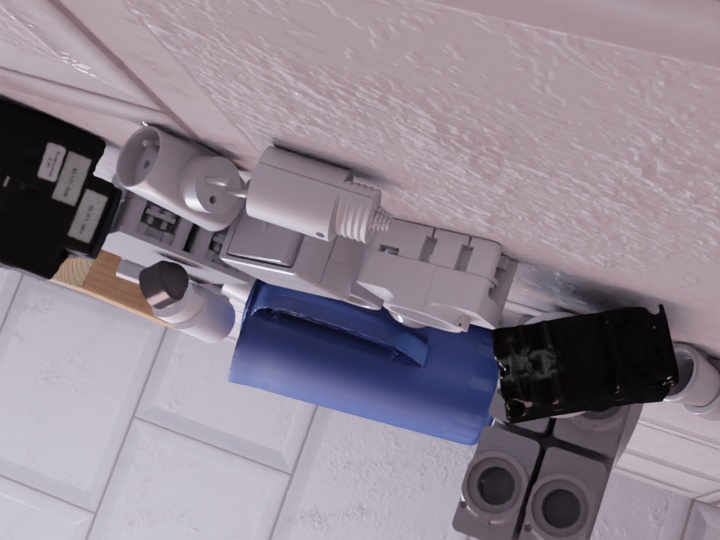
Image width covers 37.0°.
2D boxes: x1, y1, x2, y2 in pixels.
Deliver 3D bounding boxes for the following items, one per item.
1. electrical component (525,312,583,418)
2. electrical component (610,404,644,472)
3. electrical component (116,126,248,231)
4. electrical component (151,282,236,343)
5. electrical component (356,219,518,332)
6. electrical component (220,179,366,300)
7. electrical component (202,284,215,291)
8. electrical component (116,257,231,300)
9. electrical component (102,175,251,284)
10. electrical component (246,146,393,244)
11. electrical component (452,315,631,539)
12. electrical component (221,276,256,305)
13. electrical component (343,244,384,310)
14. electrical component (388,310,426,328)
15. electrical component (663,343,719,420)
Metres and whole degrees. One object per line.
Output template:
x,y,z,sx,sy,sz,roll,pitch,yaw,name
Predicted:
0.154,0.074,0.832,0.080,0.080,0.051,18,177,11,electrical component
0.213,0.134,0.995,0.060,0.108,0.108,25,172,3,electrical component
-0.104,-0.057,0.697,0.079,0.044,0.077,11,168,43,electrical component
-0.148,0.034,0.946,0.043,0.043,0.081,15,170,28,electrical component
0.050,0.006,0.713,0.089,0.055,0.050,15,170,29,electrical component
-0.050,-0.024,0.728,0.096,0.061,0.061,11,168,43,electrical component
-0.169,-0.009,1.093,0.058,0.057,0.078,21,171,-12,electrical component
-0.195,-0.003,1.163,0.121,0.063,0.079,21,171,-11,electrical component
-0.156,-0.035,0.889,0.105,0.060,0.186,23,171,-21,electrical component
-0.020,-0.040,0.625,0.081,0.043,0.043,18,171,8,electrical component
0.156,0.142,0.889,0.105,0.186,0.060,16,171,19,electrical component
-0.110,0.010,1.096,0.047,0.055,0.055,24,171,-4,electrical component
0.000,0.000,0.813,0.055,0.047,0.055,19,171,3,electrical component
0.048,0.028,0.893,0.043,0.043,0.062,16,172,20,electrical component
0.250,0.084,0.793,0.055,0.045,0.045,24,170,-28,electrical component
